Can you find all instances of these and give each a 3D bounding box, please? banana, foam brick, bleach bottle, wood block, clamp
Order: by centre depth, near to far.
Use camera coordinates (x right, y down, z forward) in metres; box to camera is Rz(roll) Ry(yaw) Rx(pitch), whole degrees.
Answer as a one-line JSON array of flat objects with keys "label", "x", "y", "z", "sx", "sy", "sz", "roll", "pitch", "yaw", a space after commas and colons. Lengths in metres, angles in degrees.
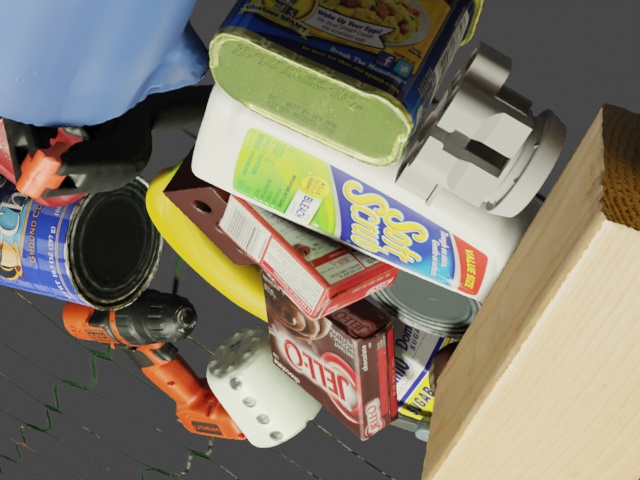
[{"label": "wood block", "x": 0.132, "y": 0.050, "z": 0.522, "sx": 0.091, "sy": 0.090, "sz": 0.206, "roll": 20, "pitch": 132, "yaw": -3}, {"label": "clamp", "x": -0.110, "y": -0.070, "z": 0.575, "sx": 0.120, "sy": 0.171, "sz": 0.039, "roll": 24, "pitch": 127, "yaw": -14}, {"label": "bleach bottle", "x": 0.058, "y": -0.022, "z": 0.584, "sx": 0.251, "sy": 0.068, "sz": 0.103, "roll": 26, "pitch": 149, "yaw": -1}, {"label": "foam brick", "x": -0.050, "y": -0.026, "z": 0.686, "sx": 0.053, "sy": 0.051, "sz": 0.078, "roll": -4, "pitch": 139, "yaw": 46}, {"label": "banana", "x": -0.072, "y": 0.009, "z": 0.775, "sx": 0.070, "sy": 0.037, "sz": 0.197, "roll": 17, "pitch": 154, "yaw": 41}]

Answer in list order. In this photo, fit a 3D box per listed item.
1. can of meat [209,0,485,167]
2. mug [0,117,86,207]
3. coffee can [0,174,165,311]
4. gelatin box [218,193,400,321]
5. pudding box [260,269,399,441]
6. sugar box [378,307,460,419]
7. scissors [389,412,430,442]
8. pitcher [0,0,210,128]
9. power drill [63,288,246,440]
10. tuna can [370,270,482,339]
[{"label": "can of meat", "x": 0.011, "y": -0.092, "z": 0.483, "sx": 0.102, "sy": 0.084, "sz": 0.057, "roll": 25, "pitch": 153, "yaw": 7}, {"label": "mug", "x": -0.184, "y": -0.080, "z": 0.694, "sx": 0.081, "sy": 0.093, "sz": 0.117, "roll": 46, "pitch": 179, "yaw": -39}, {"label": "coffee can", "x": -0.202, "y": -0.009, "z": 0.800, "sx": 0.141, "sy": 0.102, "sz": 0.102, "roll": 10, "pitch": 147, "yaw": 31}, {"label": "gelatin box", "x": -0.004, "y": 0.001, "z": 0.633, "sx": 0.089, "sy": 0.073, "sz": 0.030, "roll": 44, "pitch": 130, "yaw": 22}, {"label": "pudding box", "x": 0.007, "y": 0.073, "z": 0.748, "sx": 0.114, "sy": 0.039, "sz": 0.090, "roll": 37, "pitch": 141, "yaw": 45}, {"label": "sugar box", "x": 0.103, "y": 0.116, "z": 0.792, "sx": 0.176, "sy": 0.048, "sz": 0.093, "roll": 32, "pitch": 153, "yaw": -8}, {"label": "scissors", "x": 0.089, "y": 0.132, "z": 0.765, "sx": 0.202, "sy": 0.016, "sz": 0.096, "roll": 24, "pitch": 148, "yaw": 10}, {"label": "pitcher", "x": -0.099, "y": -0.159, "z": 0.427, "sx": 0.243, "sy": 0.149, "sz": 0.145, "roll": -42, "pitch": 67, "yaw": 58}, {"label": "power drill", "x": -0.132, "y": 0.111, "z": 0.991, "sx": 0.185, "sy": 0.057, "sz": 0.187, "roll": -1, "pitch": 138, "yaw": 49}, {"label": "tuna can", "x": 0.072, "y": 0.025, "z": 0.677, "sx": 0.086, "sy": 0.033, "sz": 0.086, "roll": 22, "pitch": 152, "yaw": 12}]
